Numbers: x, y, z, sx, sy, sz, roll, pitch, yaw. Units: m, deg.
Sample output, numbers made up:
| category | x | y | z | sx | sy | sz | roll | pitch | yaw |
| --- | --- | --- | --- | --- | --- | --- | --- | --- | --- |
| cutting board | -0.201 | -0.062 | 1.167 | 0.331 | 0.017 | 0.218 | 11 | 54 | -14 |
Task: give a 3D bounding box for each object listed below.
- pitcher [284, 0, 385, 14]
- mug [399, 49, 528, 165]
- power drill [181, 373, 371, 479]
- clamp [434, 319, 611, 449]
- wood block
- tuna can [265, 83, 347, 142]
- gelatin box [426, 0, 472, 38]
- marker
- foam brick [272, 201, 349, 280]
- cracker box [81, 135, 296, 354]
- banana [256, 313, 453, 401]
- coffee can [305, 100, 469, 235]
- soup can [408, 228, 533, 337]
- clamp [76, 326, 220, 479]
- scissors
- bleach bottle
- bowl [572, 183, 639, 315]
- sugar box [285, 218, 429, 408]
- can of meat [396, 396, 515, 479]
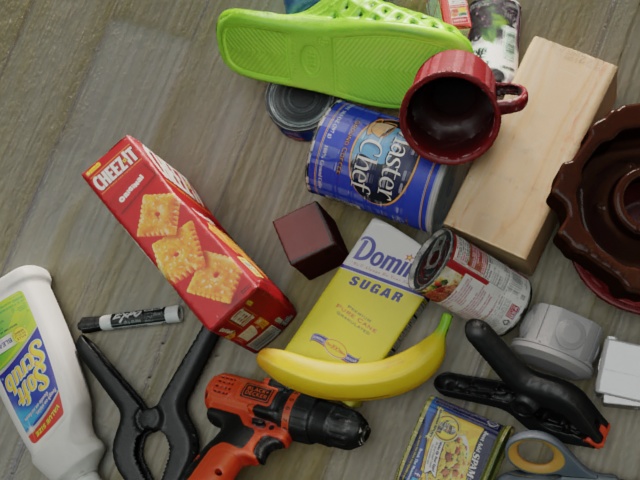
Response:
| category | x | y | z | sx | sy | sz | roll | pitch | yaw |
| --- | --- | --- | --- | --- | --- | --- | --- | --- | --- |
| pitcher | 0.009 | -0.359 | 1.151 | 0.145 | 0.149 | 0.243 | -8 | 79 | 0 |
| mug | 0.136 | -0.130 | 1.002 | 0.117 | 0.081 | 0.093 | -7 | 117 | 15 |
| power drill | -0.063 | 0.221 | 1.035 | 0.185 | 0.057 | 0.187 | 10 | 49 | 30 |
| clamp | 0.190 | 0.150 | 1.021 | 0.171 | 0.120 | 0.039 | 36 | 59 | 3 |
| wood block | 0.210 | -0.081 | 1.056 | 0.090 | 0.090 | 0.206 | 25 | 85 | 18 |
| tuna can | -0.016 | -0.153 | 1.164 | 0.086 | 0.033 | 0.086 | -3 | 76 | 14 |
| gelatin box | 0.134 | -0.234 | 1.112 | 0.030 | 0.089 | 0.073 | -6 | 75 | -3 |
| marker | -0.209 | 0.087 | 1.169 | 0.121 | 0.020 | 0.020 | -8 | 76 | 13 |
| foam brick | -0.007 | 0.001 | 1.103 | 0.053 | 0.078 | 0.051 | -26 | 71 | 6 |
| cracker box | -0.127 | 0.007 | 1.088 | 0.072 | 0.164 | 0.214 | -41 | 71 | 1 |
| banana | 0.038 | 0.124 | 1.040 | 0.198 | 0.037 | 0.069 | -11 | 67 | 4 |
| coffee can | 0.069 | -0.074 | 1.086 | 0.140 | 0.102 | 0.103 | 20 | 83 | 18 |
| soup can | 0.146 | 0.042 | 1.033 | 0.102 | 0.069 | 0.068 | 30 | 86 | -17 |
| clamp | -0.186 | 0.185 | 1.130 | 0.165 | 0.036 | 0.210 | -3 | 77 | 15 |
| scissors | 0.259 | 0.212 | 0.991 | 0.202 | 0.016 | 0.096 | -10 | 113 | 13 |
| bleach bottle | -0.292 | 0.158 | 1.153 | 0.102 | 0.068 | 0.251 | -32 | 74 | 7 |
| bowl | 0.320 | -0.002 | 1.027 | 0.162 | 0.055 | 0.162 | -3 | 77 | 14 |
| sugar box | 0.047 | 0.073 | 1.088 | 0.093 | 0.048 | 0.176 | 32 | 89 | 16 |
| can of meat | 0.129 | 0.211 | 1.030 | 0.084 | 0.057 | 0.102 | 21 | 84 | 20 |
